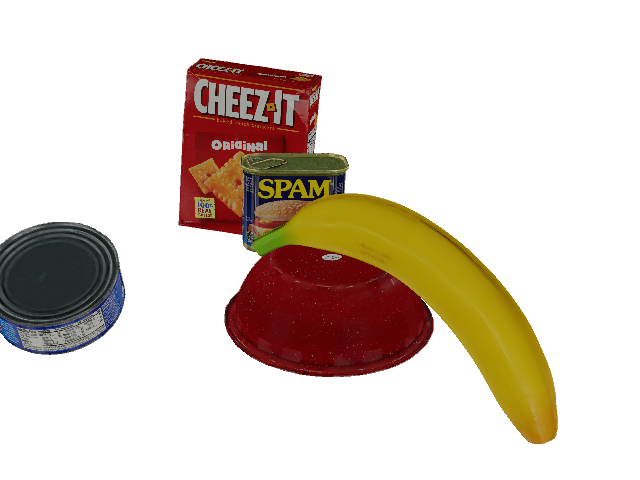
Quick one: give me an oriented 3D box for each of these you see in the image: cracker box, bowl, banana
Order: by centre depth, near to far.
[{"bbox_3d":[0.059,0.029,0.587,0.198,0.070,0.037,35,22,12],"label":"banana"},{"bbox_3d":[0.007,0.037,0.811,0.162,0.055,0.162,1,27,-1],"label":"bowl"},{"bbox_3d":[-0.093,-0.114,1.377,0.164,0.214,0.072,9,23,7],"label":"cracker box"}]

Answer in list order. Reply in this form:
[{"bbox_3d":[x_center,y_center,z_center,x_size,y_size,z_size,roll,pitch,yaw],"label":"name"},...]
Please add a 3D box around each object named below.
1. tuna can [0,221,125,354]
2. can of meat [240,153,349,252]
[{"bbox_3d":[-0.168,0.030,0.678,0.086,0.086,0.034,0,-42,2],"label":"tuna can"},{"bbox_3d":[-0.026,-0.036,1.020,0.102,0.084,0.057,0,21,-5],"label":"can of meat"}]
